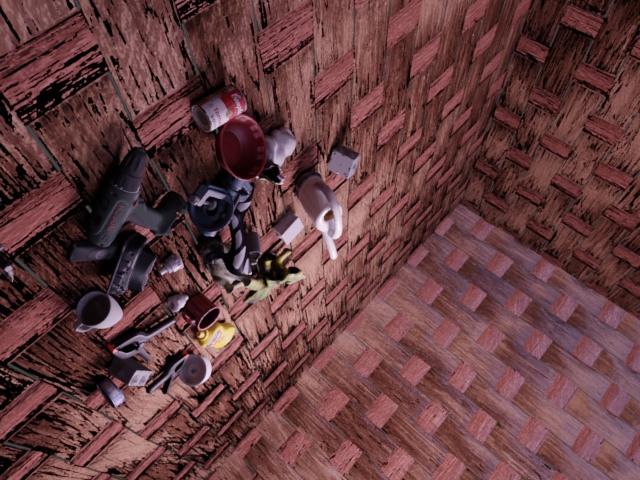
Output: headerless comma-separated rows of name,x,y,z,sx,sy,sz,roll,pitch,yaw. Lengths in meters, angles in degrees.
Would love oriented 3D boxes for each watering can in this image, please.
watering can,0.005,-0.086,1.716,0.104,0.228,0.340,-24,152,-15

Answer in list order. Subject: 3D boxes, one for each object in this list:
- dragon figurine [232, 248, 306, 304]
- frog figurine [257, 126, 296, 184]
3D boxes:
dragon figurine,-0.201,0.164,1.858,0.414,0.124,0.237,-19,150,-42
frog figurine,-0.130,-0.243,1.389,0.135,0.122,0.162,49,43,-60
